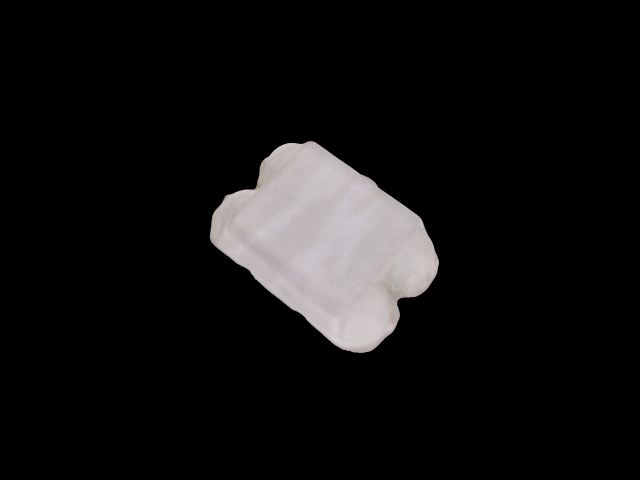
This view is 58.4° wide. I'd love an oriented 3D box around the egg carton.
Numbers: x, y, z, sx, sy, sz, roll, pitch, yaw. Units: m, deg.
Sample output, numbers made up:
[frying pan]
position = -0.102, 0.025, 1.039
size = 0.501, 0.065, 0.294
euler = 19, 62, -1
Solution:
[egg carton]
position = 0.004, 0.001, 0.400
size = 0.150, 0.069, 0.107
euler = 37, 71, 15
